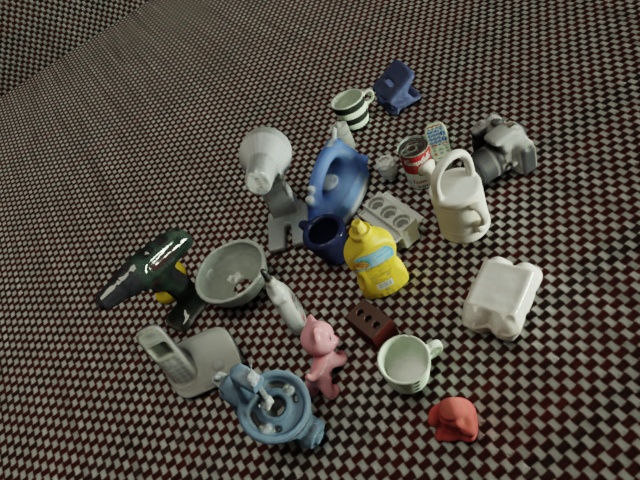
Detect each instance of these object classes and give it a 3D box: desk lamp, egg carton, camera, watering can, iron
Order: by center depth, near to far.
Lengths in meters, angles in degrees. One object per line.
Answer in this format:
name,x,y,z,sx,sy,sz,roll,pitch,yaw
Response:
egg carton,0.310,0.098,0.978,0.107,0.070,0.150,13,58,34
watering can,0.251,-0.092,1.084,0.172,0.195,0.101,20,63,37
camera,0.351,-0.185,1.182,0.137,0.101,0.142,-33,45,-4
iron,0.017,-0.119,1.259,0.118,0.142,0.258,4,54,29
desk lamp,-0.102,-0.116,1.264,0.117,0.214,0.203,-18,46,12

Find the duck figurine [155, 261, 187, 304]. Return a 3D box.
duck figurine,-0.355,0.082,1.307,0.077,0.086,0.104,-1,51,25

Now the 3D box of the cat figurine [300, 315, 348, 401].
cat figurine,-0.003,0.200,1.008,0.067,0.118,0.128,-4,50,23

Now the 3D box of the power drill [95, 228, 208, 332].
power drill,-0.329,0.098,1.193,0.075,0.209,0.230,15,60,35

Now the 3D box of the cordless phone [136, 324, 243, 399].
cordless phone,-0.243,0.205,1.073,0.147,0.186,0.094,-28,45,1

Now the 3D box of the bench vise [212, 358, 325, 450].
bench vise,-0.114,0.262,0.936,0.206,0.220,0.121,-2,51,25

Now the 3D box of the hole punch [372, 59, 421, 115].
hole punch,0.188,-0.386,1.444,0.101,0.091,0.108,-31,45,-2

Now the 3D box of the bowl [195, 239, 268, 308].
bowl,-0.178,0.084,1.226,0.167,0.075,0.167,-14,47,15

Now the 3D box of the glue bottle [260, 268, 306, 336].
glue bottle,-0.073,0.109,1.083,0.037,0.174,0.078,-26,45,3

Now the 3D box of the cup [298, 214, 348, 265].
cup,0.011,0.004,1.188,0.117,0.095,0.092,21,64,38

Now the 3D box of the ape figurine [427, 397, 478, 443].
ape figurine,0.202,0.267,0.867,0.076,0.092,0.077,-43,47,-13
